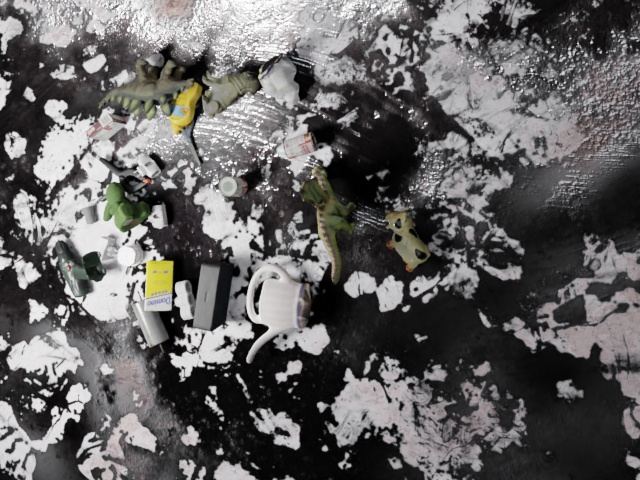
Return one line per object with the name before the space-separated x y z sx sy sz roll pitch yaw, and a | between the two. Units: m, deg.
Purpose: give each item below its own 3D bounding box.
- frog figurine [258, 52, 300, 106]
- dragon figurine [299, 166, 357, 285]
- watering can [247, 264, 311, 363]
frog figurine | -0.125 -0.535 1.741 0.157 0.123 0.139 44 74 -33
dragon figurine | 0.005 -0.081 1.616 0.121 0.421 0.239 -27 126 27
watering can | -0.143 0.256 1.747 0.224 0.104 0.347 6 92 11
